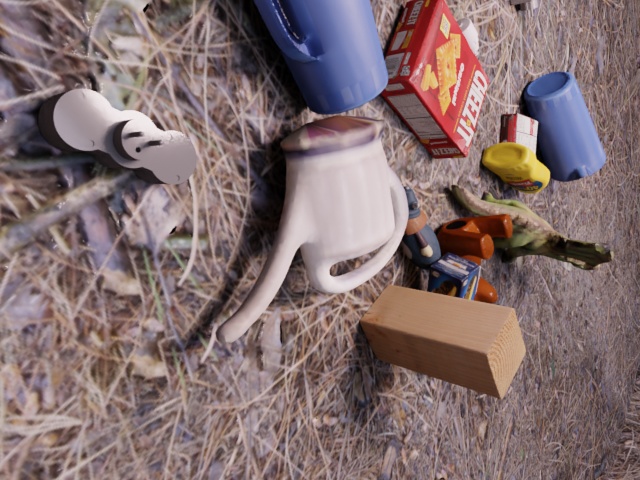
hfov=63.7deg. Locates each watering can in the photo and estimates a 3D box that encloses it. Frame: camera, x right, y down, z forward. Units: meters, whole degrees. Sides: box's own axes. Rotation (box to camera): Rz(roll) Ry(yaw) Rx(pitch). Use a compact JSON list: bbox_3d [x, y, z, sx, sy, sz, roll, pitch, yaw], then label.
[{"bbox_3d":[0.002,-0.032,0.628,0.352,0.104,0.222,-25,110,-43],"label":"watering can"}]

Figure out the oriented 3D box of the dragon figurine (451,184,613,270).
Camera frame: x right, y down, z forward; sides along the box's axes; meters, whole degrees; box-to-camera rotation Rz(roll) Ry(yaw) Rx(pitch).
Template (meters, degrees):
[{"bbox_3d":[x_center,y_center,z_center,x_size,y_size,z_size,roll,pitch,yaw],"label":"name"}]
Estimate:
[{"bbox_3d":[0.437,-0.014,0.999,0.407,0.244,0.123,22,83,-47],"label":"dragon figurine"}]
